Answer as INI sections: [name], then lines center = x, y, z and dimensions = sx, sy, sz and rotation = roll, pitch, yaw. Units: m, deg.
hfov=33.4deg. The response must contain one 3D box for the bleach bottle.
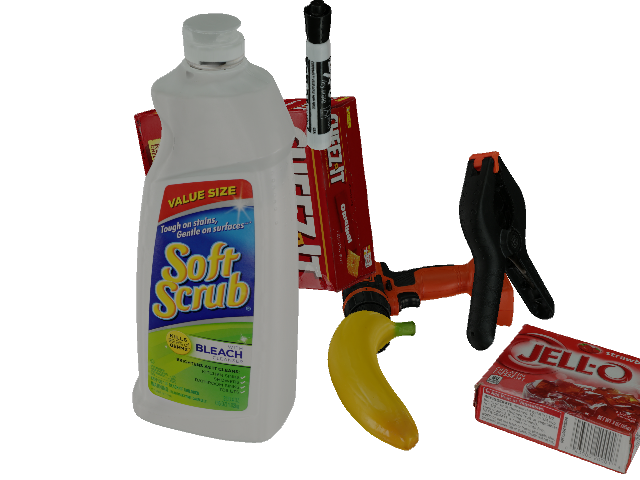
[bleach bottle]
center = -0.063, -0.004, 0.601
dimensions = 0.103, 0.251, 0.068
rotation = 10, 33, 15

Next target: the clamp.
[clamp]
center = 0.153, 0.011, 0.942
dimensions = 0.039, 0.171, 0.120
rotation = -11, 13, 39

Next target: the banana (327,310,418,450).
[banana]
center = 0.039, 0.095, 0.807
dimensions = 0.069, 0.037, 0.197
rotation = 3, 22, 4

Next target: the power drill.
[power drill]
center = 0.117, 0.065, 1.199
dimensions = 0.187, 0.057, 0.184
rotation = -2, 28, -3

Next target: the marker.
[marker]
center = -0.001, -0.116, 0.756
dimensions = 0.020, 0.121, 0.020
rotation = -1, 44, 0

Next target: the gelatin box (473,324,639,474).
[gelatin box]
center = 0.140, 0.085, 0.596
dimensions = 0.089, 0.030, 0.073
rotation = 17, 32, 27

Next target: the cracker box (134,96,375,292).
[cracker box]
center = -0.063, -0.044, 0.981
dimensions = 0.214, 0.164, 0.071
rotation = 4, 20, 37
